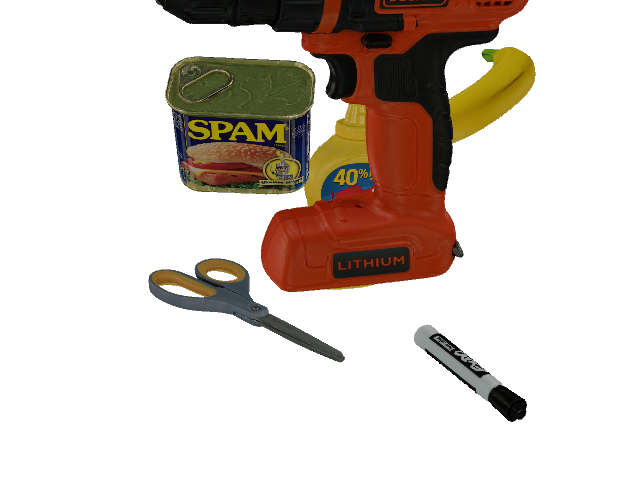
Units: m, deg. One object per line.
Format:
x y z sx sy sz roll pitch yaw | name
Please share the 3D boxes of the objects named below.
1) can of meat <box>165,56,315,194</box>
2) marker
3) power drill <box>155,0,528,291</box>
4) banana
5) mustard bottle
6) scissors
-0.055 -0.080 0.764 0.102 0.057 0.084 3 -40 1 | can of meat
0.110 0.097 0.789 0.020 0.020 0.121 0 23 -32 | marker
0.010 -0.066 0.535 0.184 0.188 0.057 -4 33 -13 | power drill
0.133 -0.119 0.891 0.070 0.037 0.197 -14 20 40 | banana
0.030 -0.047 1.096 0.096 0.192 0.058 -3 21 -22 | mustard bottle
-0.051 0.053 0.902 0.202 0.016 0.096 15 26 23 | scissors
